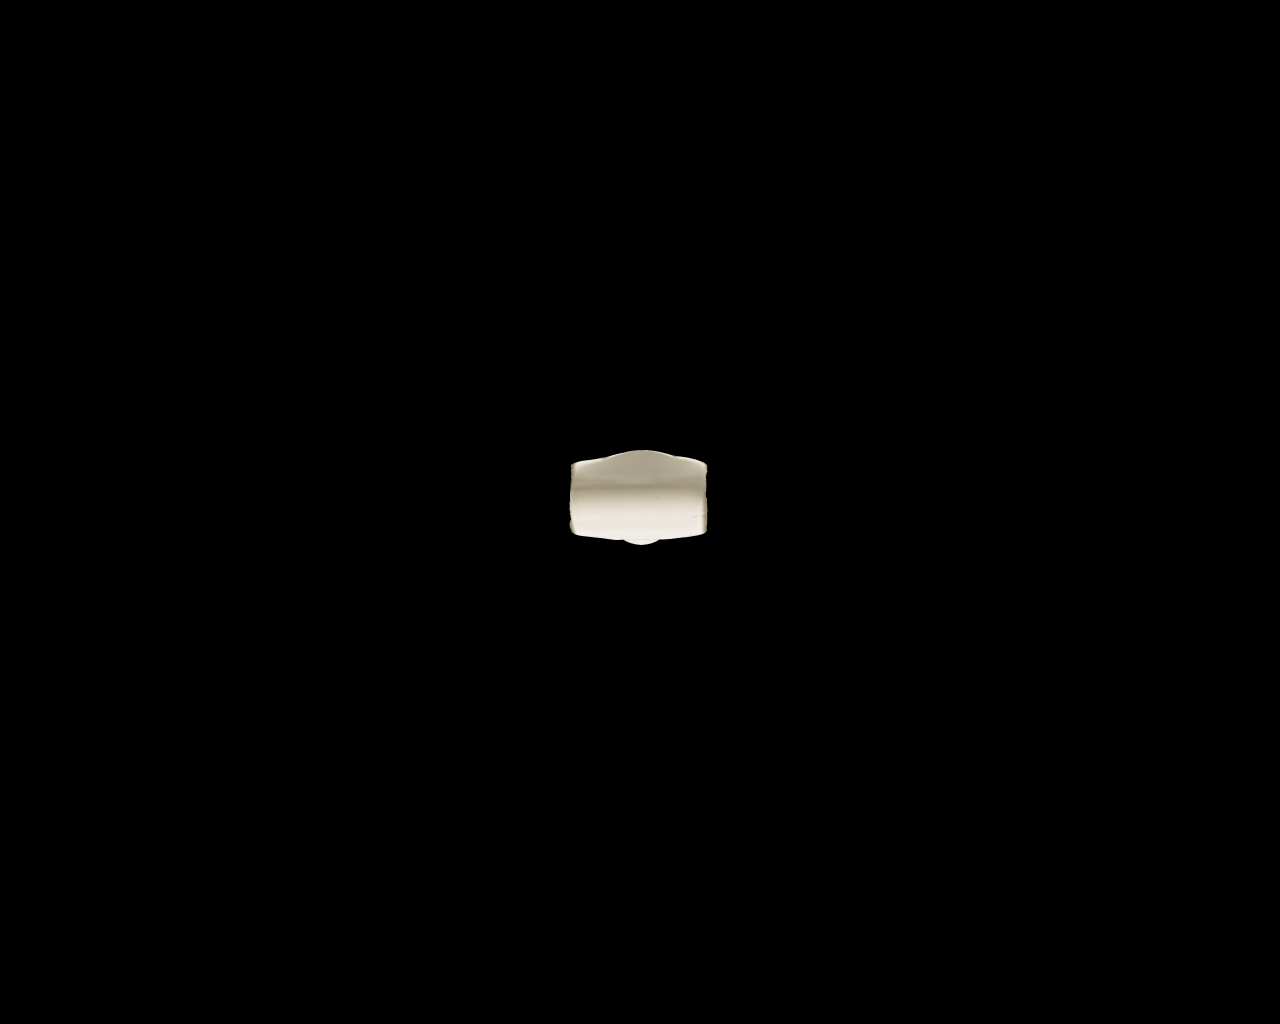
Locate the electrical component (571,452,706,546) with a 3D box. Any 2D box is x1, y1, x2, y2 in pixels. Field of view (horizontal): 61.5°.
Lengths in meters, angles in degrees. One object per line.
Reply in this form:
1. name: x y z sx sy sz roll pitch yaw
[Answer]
1. electrical component: 0.001 -0.003 0.650 0.077 0.043 0.079 -1 -19 2
